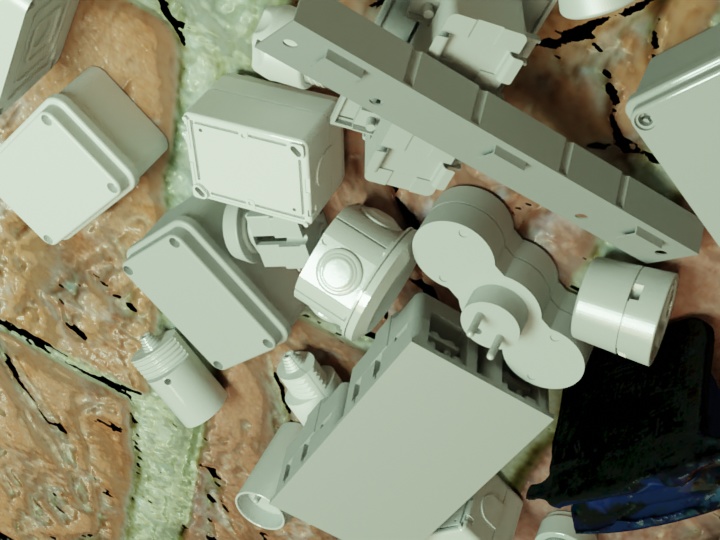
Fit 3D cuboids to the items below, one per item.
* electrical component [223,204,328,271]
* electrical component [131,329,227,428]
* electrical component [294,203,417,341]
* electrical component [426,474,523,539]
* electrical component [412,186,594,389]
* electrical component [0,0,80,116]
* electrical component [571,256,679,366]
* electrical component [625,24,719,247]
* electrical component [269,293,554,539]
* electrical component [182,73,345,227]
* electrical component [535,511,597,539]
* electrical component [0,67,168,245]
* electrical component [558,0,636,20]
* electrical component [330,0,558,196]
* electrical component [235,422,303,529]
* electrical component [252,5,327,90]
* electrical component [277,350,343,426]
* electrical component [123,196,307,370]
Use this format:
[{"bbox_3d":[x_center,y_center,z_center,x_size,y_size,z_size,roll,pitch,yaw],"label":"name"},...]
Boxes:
[{"bbox_3d":[-0.056,-0.029,0.704,0.055,0.048,0.066,-1,128,22],"label":"electrical component"},{"bbox_3d":[-0.147,0.082,0.859,0.043,0.043,0.081,-17,118,40],"label":"electrical component"},{"bbox_3d":[0.000,0.000,0.672,0.051,0.080,0.080,33,138,9],"label":"electrical component"},{"bbox_3d":[0.069,0.193,0.816,0.096,0.061,0.061,-23,120,42],"label":"electrical component"},{"bbox_3d":[0.084,0.022,0.645,0.138,0.073,0.052,47,135,-15],"label":"electrical component"},{"bbox_3d":[-0.217,-0.160,0.656,0.057,0.078,0.113,34,137,-5],"label":"electrical component"},{"bbox_3d":[0.152,0.022,0.620,0.047,0.055,0.055,17,135,21],"label":"electrical component"},{"bbox_3d":[0.202,-0.068,0.506,0.109,0.056,0.108,-24,113,42],"label":"electrical component"},{"bbox_3d":[0.032,0.110,0.732,0.105,0.060,0.186,29,126,-13],"label":"electrical component"},{"bbox_3d":[-0.061,-0.077,0.650,0.096,0.061,0.061,16,135,18],"label":"electrical component"},{"bbox_3d":[0.148,0.212,0.793,0.045,0.055,0.045,16,135,17],"label":"electrical component"},{"bbox_3d":[-0.197,-0.075,0.736,0.078,0.057,0.113,48,135,-15],"label":"electrical component"},{"bbox_3d":[0.106,-0.151,0.497,0.045,0.045,0.055,-6,124,35],"label":"electrical component"},{"bbox_3d":[0.041,-0.100,0.559,0.079,0.063,0.121,13,139,-15],"label":"electrical component"},{"bbox_3d":[-0.047,0.163,0.849,0.079,0.077,0.043,1,128,30],"label":"electrical component"},{"bbox_3d":[-0.026,-0.122,0.602,0.062,0.043,0.043,18,135,14],"label":"electrical component"},{"bbox_3d":[-0.032,0.093,0.801,0.043,0.043,0.081,-13,120,38],"label":"electrical component"},{"bbox_3d":[-0.100,0.008,0.753,0.078,0.057,0.113,-25,113,43],"label":"electrical component"}]
